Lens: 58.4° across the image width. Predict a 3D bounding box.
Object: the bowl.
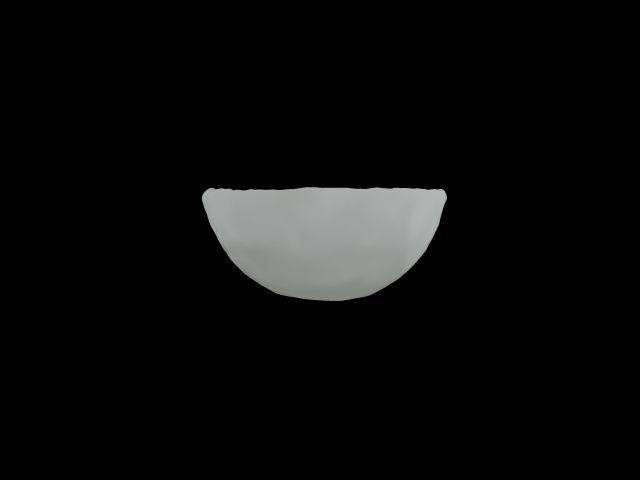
[{"bbox_3d":[0.004,0.001,0.400,0.167,0.075,0.167,0,3,0],"label":"bowl"}]
